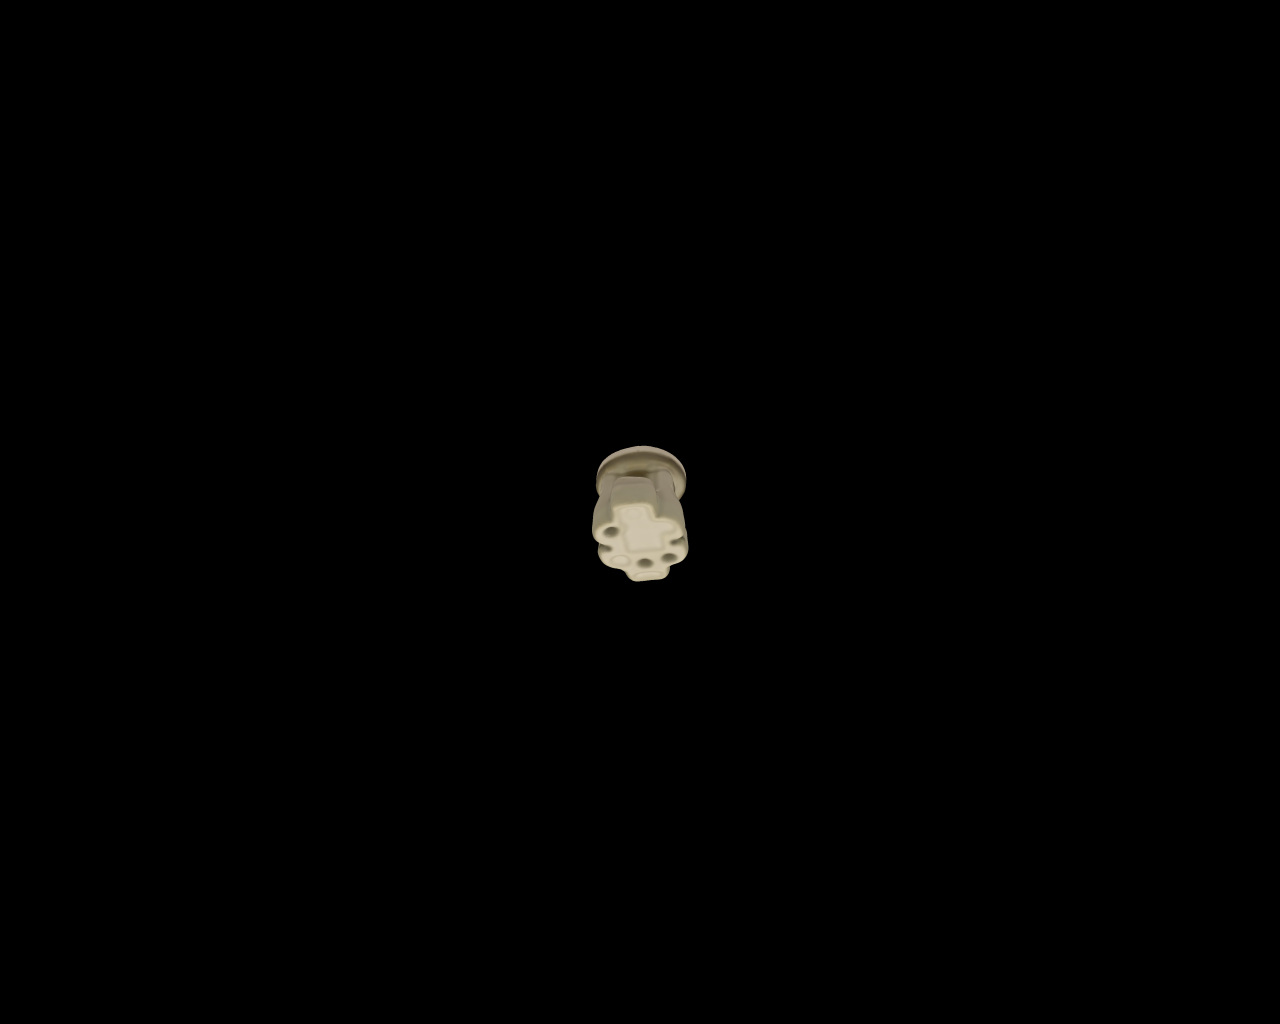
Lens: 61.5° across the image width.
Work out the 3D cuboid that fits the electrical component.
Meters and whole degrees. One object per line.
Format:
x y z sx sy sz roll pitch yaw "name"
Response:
0.001 -0.003 0.650 0.058 0.057 0.078 -5 -40 6 "electrical component"
